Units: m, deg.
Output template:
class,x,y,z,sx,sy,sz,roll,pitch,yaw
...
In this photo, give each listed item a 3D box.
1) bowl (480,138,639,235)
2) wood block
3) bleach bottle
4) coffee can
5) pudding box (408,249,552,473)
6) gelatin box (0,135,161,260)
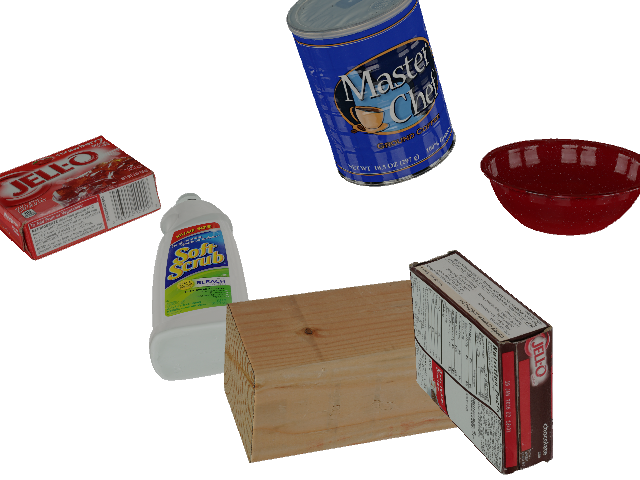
class,x,y,z,sx,sy,sz,roll,pitch,yaw
bowl,0.234,-0.048,1.022,0.162,0.055,0.162,-2,24,1
wood block,0.036,0.094,0.828,0.205,0.090,0.091,-6,35,-16
bleach bottle,-0.132,0.032,1.097,0.102,0.068,0.251,-9,37,-7
coffee can,0.042,-0.129,0.851,0.103,0.140,0.103,-14,33,9
pudding box,0.094,0.069,0.631,0.039,0.090,0.114,-15,27,-19
gelatin box,-0.154,-0.028,0.653,0.089,0.030,0.073,-25,35,-27
